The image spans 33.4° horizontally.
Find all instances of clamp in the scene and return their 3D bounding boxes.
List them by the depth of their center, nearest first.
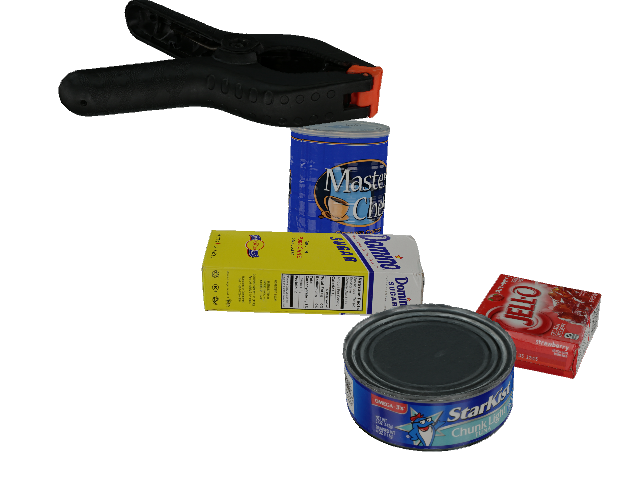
[{"bbox_3d":[-0.055,-0.090,0.591,0.171,0.039,0.120,13,42,15],"label":"clamp"}]

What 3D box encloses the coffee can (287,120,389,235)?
[{"bbox_3d":[0.017,-0.051,1.111,0.103,0.140,0.103,2,13,-1],"label":"coffee can"}]

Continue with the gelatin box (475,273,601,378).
[{"bbox_3d":[0.145,0.056,0.723,0.073,0.030,0.089,11,23,21],"label":"gelatin box"}]

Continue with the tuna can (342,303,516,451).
[{"bbox_3d":[0.054,0.068,0.535,0.086,0.034,0.086,-2,27,1],"label":"tuna can"}]

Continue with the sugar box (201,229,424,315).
[{"bbox_3d":[-0.006,0.025,0.880,0.176,0.048,0.093,-1,20,0],"label":"sugar box"}]
